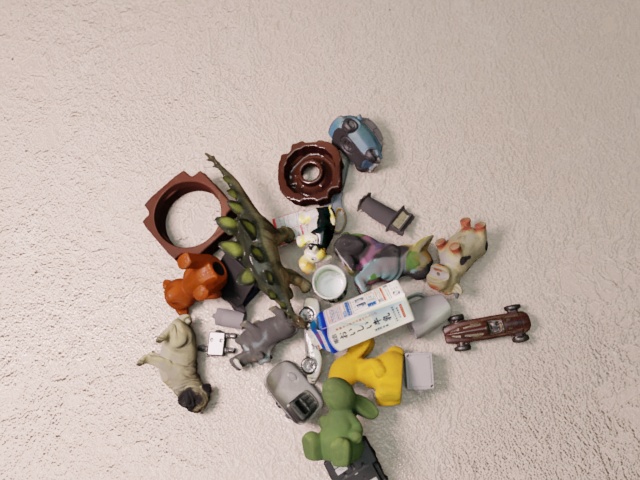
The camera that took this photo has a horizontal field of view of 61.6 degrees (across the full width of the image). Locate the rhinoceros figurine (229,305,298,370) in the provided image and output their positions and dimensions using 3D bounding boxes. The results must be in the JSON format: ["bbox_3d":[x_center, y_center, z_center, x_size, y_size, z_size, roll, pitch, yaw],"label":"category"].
[{"bbox_3d":[-0.136,0.236,1.281,0.190,0.073,0.112,-36,73,7],"label":"rhinoceros figurine"}]

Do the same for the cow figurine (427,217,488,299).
[{"bbox_3d":[0.322,0.050,1.268,0.195,0.086,0.127,-39,121,-25],"label":"cow figurine"}]

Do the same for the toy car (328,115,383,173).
[{"bbox_3d":[0.107,-0.255,1.361,0.161,0.109,0.103,47,65,4],"label":"toy car"}]

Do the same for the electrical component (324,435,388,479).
[{"bbox_3d":[0.076,0.509,1.217,0.115,0.058,0.134,-27,77,-4],"label":"electrical component"}]

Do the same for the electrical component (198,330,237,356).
[{"bbox_3d":[-0.252,0.252,1.318,0.094,0.021,0.063,1,78,6],"label":"electrical component"}]

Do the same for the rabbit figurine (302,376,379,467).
[{"bbox_3d":[0.053,0.378,1.150,0.121,0.159,0.170,-8,80,47],"label":"rabbit figurine"}]

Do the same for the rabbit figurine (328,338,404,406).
[{"bbox_3d":[0.105,0.295,1.231,0.173,0.121,0.162,-3,73,12],"label":"rabbit figurine"}]

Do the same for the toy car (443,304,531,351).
[{"bbox_3d":[0.393,0.206,1.260,0.202,0.053,0.089,-9,80,2],"label":"toy car"}]

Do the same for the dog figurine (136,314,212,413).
[{"bbox_3d":[-0.312,0.295,1.283,0.190,0.121,0.172,38,92,-1],"label":"dog figurine"}]

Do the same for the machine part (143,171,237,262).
[{"bbox_3d":[-0.323,-0.056,1.359,0.201,0.087,0.201,-42,78,-6],"label":"machine part"}]

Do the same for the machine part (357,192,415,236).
[{"bbox_3d":[0.161,-0.067,1.338,0.139,0.039,0.084,29,63,14],"label":"machine part"}]

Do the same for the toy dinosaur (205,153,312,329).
[{"bbox_3d":[-0.145,0.001,1.251,0.105,0.198,0.471,-36,69,20],"label":"toy dinosaur"}]

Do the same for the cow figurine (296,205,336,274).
[{"bbox_3d":[-0.001,-0.002,1.278,0.098,0.068,0.167,-20,53,34],"label":"cow figurine"}]

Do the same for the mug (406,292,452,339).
[{"bbox_3d":[0.250,0.168,1.273,0.107,0.080,0.110,-24,39,-3],"label":"mug"}]

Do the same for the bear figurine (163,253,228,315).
[{"bbox_3d":[-0.318,0.110,1.274,0.196,0.132,0.120,-29,84,24],"label":"bear figurine"}]

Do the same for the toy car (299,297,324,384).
[{"bbox_3d":[-0.017,0.237,1.274,0.056,0.073,0.201,-4,77,4],"label":"toy car"}]

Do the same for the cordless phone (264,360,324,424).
[{"bbox_3d":[-0.071,0.347,1.200,0.089,0.184,0.147,-42,78,0],"label":"cordless phone"}]

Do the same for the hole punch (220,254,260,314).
[{"bbox_3d":[-0.197,0.095,1.325,0.142,0.092,0.115,40,112,11],"label":"hole punch"}]

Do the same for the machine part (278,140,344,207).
[{"bbox_3d":[-0.022,-0.167,1.366,0.179,0.056,0.179,-3,74,10],"label":"machine part"}]

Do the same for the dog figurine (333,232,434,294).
[{"bbox_3d":[0.164,0.032,1.292,0.219,0.108,0.191,-28,74,-6],"label":"dog figurine"}]
